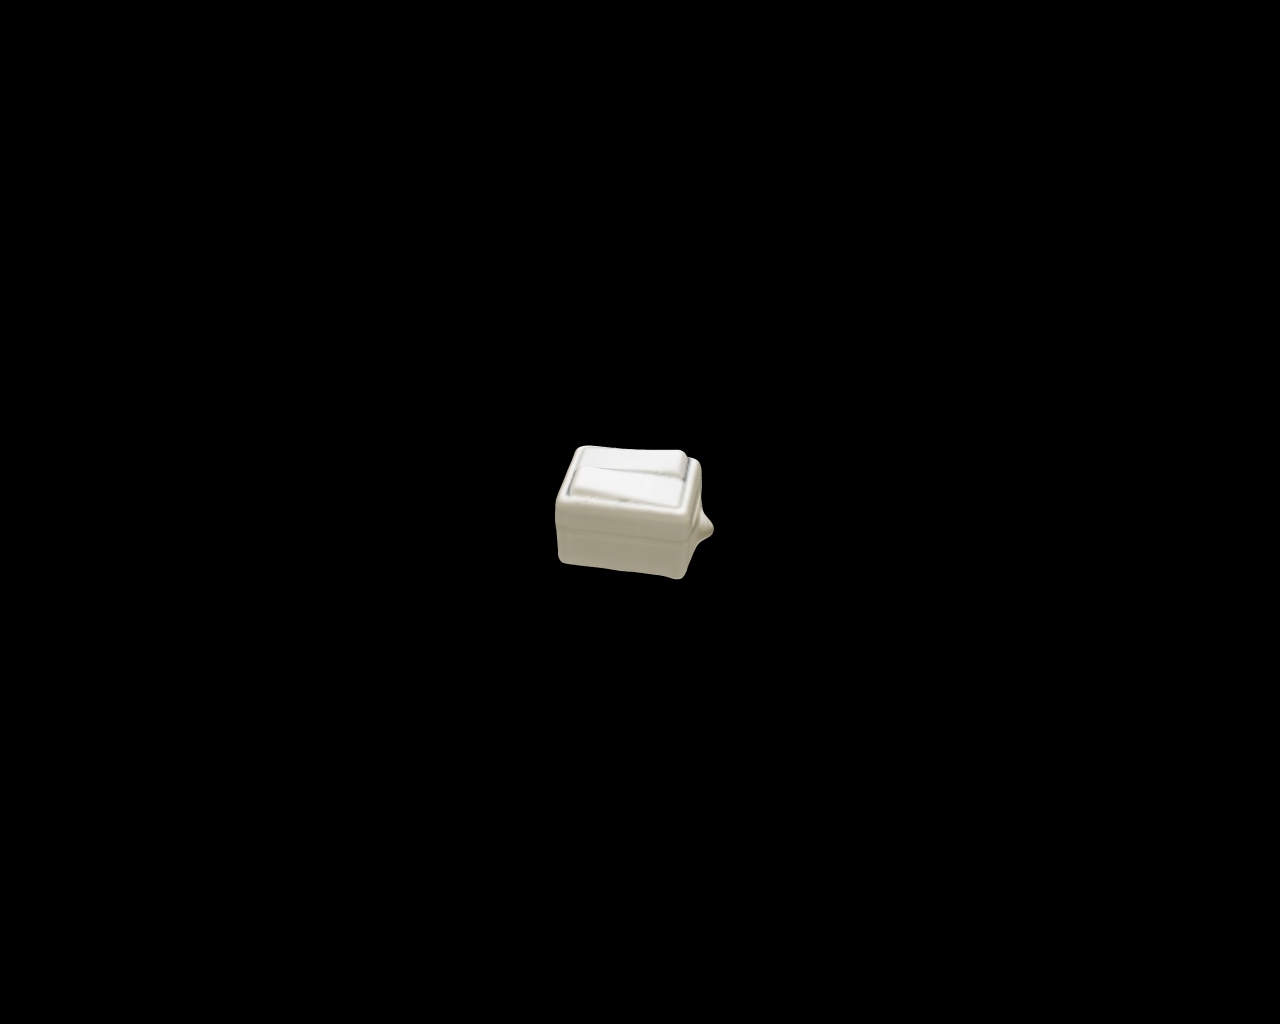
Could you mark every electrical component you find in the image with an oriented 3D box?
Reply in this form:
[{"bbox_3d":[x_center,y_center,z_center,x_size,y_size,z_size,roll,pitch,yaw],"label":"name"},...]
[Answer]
[{"bbox_3d":[0.001,-0.003,0.650,0.096,0.061,0.062,7,40,9],"label":"electrical component"}]
